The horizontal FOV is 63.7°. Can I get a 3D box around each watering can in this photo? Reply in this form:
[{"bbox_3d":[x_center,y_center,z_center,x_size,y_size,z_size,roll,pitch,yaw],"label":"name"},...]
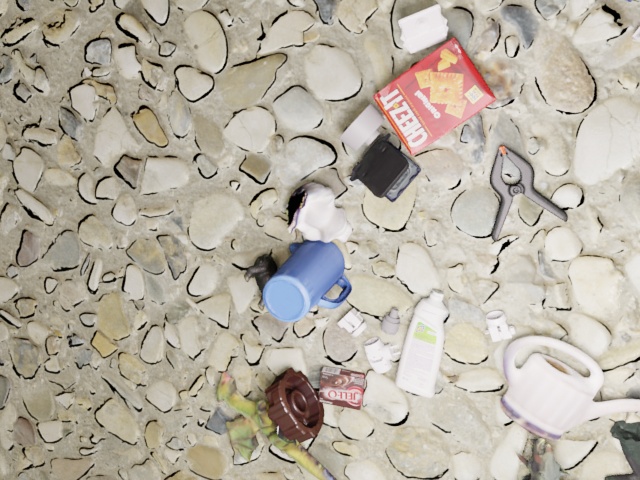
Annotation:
[{"bbox_3d":[0.562,0.360,1.161,0.349,0.105,0.221,30,107,7],"label":"watering can"}]

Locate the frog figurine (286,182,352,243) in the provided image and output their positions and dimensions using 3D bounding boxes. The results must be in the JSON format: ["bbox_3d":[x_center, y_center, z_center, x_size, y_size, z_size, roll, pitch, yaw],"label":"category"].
[{"bbox_3d":[0.004,-0.062,1.235,0.159,0.124,0.137,14,98,-27],"label":"frog figurine"}]

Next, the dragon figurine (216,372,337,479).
[{"bbox_3d":[-0.140,0.526,1.380,0.239,0.124,0.410,-33,90,34],"label":"dragon figurine"}]
